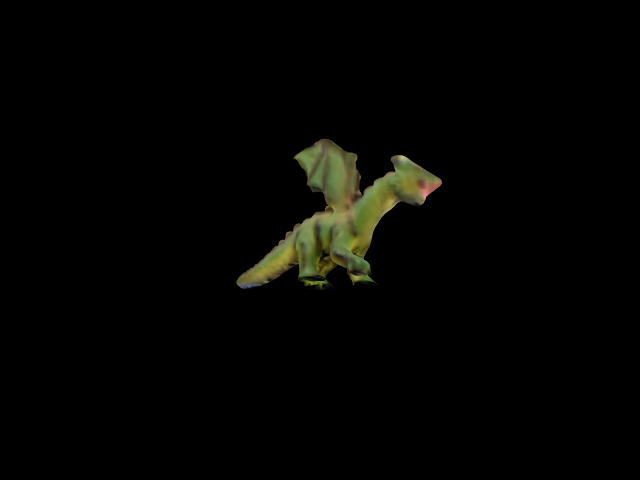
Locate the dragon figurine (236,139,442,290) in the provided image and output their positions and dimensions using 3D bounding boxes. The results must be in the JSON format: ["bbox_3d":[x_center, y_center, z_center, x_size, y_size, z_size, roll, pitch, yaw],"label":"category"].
[{"bbox_3d":[0.003,-0.043,0.850,0.408,0.245,0.121,-6,-12,35],"label":"dragon figurine"}]
